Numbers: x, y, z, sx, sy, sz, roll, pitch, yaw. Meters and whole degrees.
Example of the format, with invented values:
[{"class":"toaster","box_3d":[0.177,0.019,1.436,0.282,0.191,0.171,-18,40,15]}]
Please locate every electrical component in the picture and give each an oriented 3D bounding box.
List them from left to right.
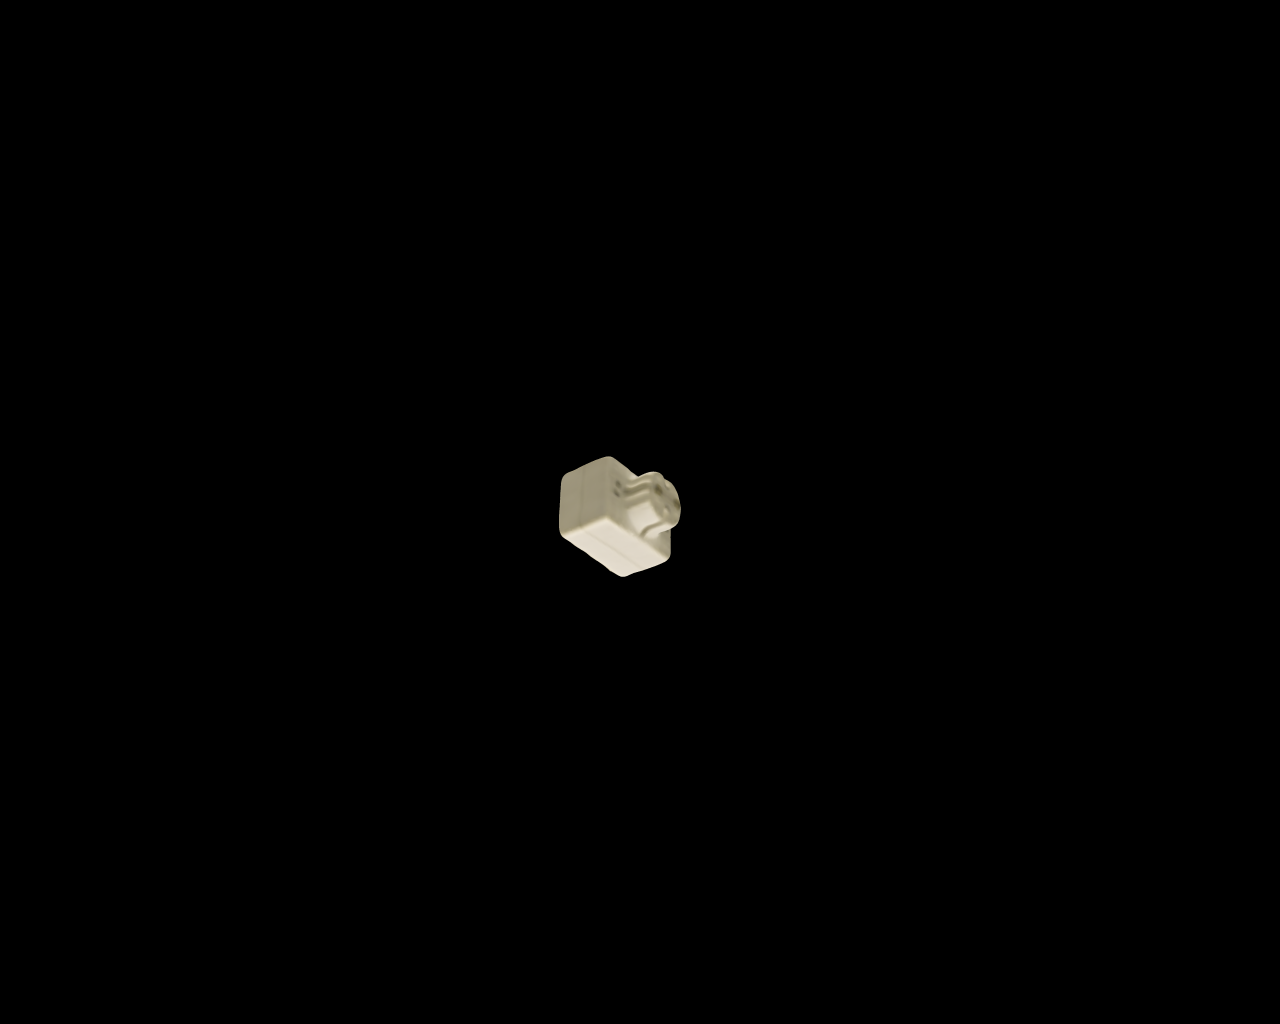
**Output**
[{"class":"electrical component","box_3d":[0.001,-0.003,0.650,0.076,0.047,0.065,-22,-39,30]}]
